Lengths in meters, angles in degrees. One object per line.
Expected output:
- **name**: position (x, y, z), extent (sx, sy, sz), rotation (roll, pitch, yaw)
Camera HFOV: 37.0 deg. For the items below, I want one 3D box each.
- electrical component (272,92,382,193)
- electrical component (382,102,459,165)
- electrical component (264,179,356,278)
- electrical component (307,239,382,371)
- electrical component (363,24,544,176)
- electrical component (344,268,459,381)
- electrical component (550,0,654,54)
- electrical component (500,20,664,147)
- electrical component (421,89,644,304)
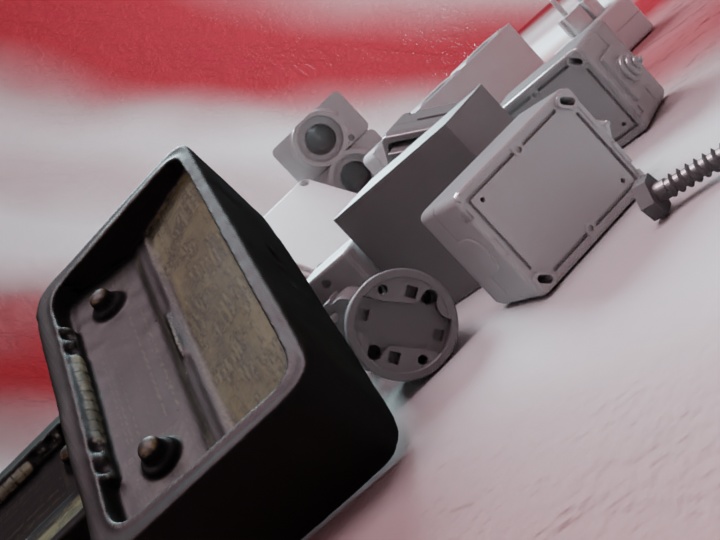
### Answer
- **electrical component**: position (-0.005, -0.093, 1.076), extent (0.089, 0.150, 0.061), rotation (-44, 5, 1)
- **electrical component**: position (0.058, -0.052, 0.683), extent (0.062, 0.096, 0.061), rotation (-9, 21, 21)
- **electrical component**: position (-0.037, -0.023, 0.996), extent (0.109, 0.056, 0.108), rotation (19, 51, 32)
- **electrical component**: position (-0.002, 0.026, 0.635), extent (0.047, 0.065, 0.076), rotation (-40, 7, 28)
- **electrical component**: position (0.087, -0.108, 0.857), extent (0.150, 0.089, 0.062), rotation (-44, 6, -8)
- **electrical component**: position (0.019, 0.028, 0.548), extent (0.055, 0.055, 0.047), rotation (-44, 2, -6)
- **electrical component**: position (0.194, -0.208, 0.912), extent (0.066, 0.076, 0.047), rotation (-44, 6, -5)
- **electrical component**: position (0.133, -0.100, 0.639), extent (0.096, 0.061, 0.061), rotation (-38, 8, 41)
- **electrical component**: position (0.085, -0.038, 0.517), extent (0.096, 0.061, 0.061), rotation (-45, 6, -16)
